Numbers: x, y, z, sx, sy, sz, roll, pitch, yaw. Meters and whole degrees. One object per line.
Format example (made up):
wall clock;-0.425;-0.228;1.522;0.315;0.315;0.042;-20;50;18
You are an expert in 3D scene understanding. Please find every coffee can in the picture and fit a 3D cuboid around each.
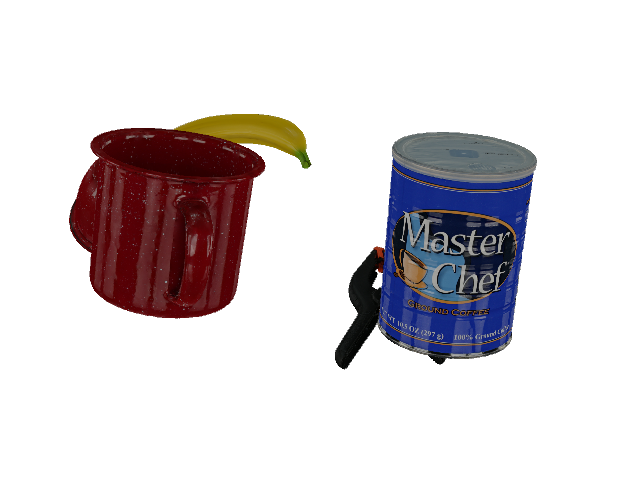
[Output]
coffee can;0.098;0.001;0.783;0.103;0.140;0.103;3;21;-1

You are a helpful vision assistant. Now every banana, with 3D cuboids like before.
banana;-0.100;-0.129;1.314;0.198;0.037;0.069;6;40;15

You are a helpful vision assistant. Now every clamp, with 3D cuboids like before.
clamp;0.083;0.077;1.193;0.120;0.171;0.039;7;-42;1

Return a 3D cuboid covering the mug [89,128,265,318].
mug;-0.077;-0.005;0.569;0.093;0.081;0.117;1;21;-23

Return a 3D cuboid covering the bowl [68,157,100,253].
bowl;-0.168;-0.052;1.029;0.162;0.055;0.162;-4;42;3
